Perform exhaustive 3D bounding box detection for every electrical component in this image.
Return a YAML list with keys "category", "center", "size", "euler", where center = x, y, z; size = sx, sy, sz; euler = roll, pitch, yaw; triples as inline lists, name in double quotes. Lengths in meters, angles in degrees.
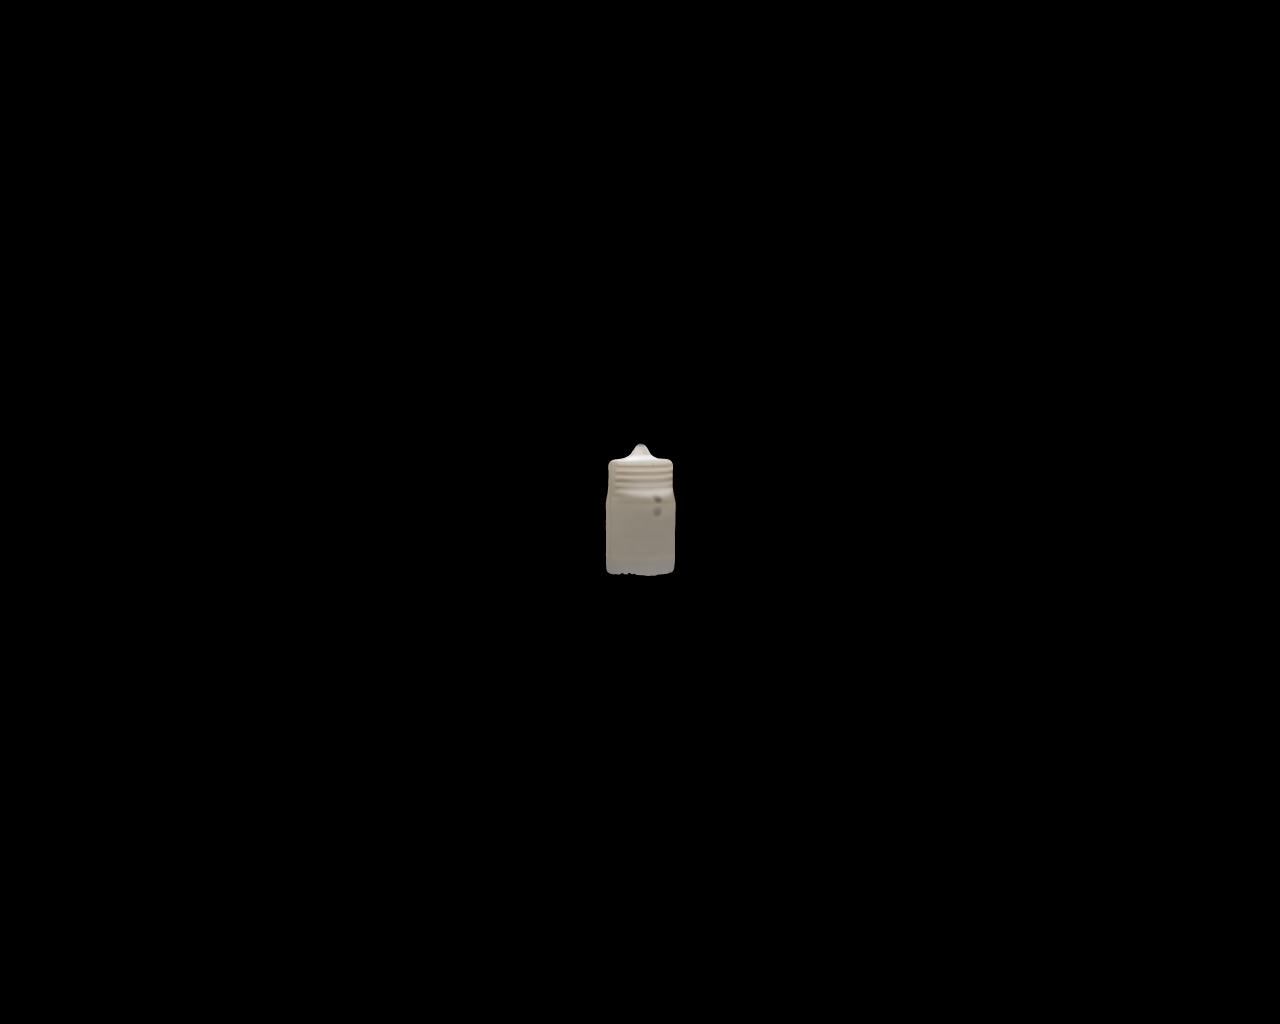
- category: "electrical component"
  center: [0.001, -0.003, 0.650]
  size: [0.043, 0.081, 0.043]
  euler: [0, 5, 0]
